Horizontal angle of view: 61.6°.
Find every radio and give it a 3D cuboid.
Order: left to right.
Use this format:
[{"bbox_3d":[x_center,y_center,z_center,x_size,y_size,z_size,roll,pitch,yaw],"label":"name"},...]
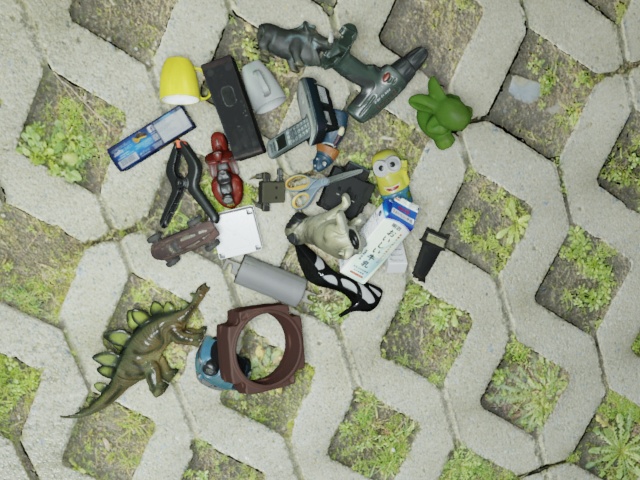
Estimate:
[{"bbox_3d":[-0.192,-0.295,1.215,0.073,0.131,0.229,-20,101,1],"label":"radio"}]

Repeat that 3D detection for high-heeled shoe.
[{"bbox_3d":[0.051,0.080,1.347,0.145,0.086,0.248,-31,87,-29],"label":"high-heeled shoe"}]

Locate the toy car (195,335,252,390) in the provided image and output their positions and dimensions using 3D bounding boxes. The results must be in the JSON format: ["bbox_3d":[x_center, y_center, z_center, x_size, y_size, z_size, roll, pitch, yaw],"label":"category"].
[{"bbox_3d":[-0.254,0.323,1.348,0.161,0.109,0.103,39,119,-22],"label":"toy car"}]

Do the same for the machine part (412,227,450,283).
[{"bbox_3d":[0.275,0.040,1.368,0.084,0.039,0.138,18,97,-16],"label":"machine part"}]

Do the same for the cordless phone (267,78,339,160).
[{"bbox_3d":[-0.059,-0.277,1.258,0.184,0.088,0.146,-23,74,33],"label":"cordless phone"}]

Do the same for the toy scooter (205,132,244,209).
[{"bbox_3d":[-0.222,-0.156,1.237,0.075,0.135,0.183,-11,103,-5],"label":"toy scooter"}]

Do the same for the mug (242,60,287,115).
[{"bbox_3d":[-0.138,-0.355,1.227,0.081,0.109,0.107,-29,88,4],"label":"mug"}]

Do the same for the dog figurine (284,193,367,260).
[{"bbox_3d":[0.000,-0.003,1.245,0.191,0.172,0.121,-21,119,25],"label":"dog figurine"}]

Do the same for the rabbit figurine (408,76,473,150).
[{"bbox_3d":[0.290,-0.299,1.237,0.121,0.170,0.159,-45,102,3],"label":"rabbit figurine"}]

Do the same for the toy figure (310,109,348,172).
[{"bbox_3d":[0.024,-0.233,1.280,0.058,0.064,0.154,16,97,-15],"label":"toy figure"}]

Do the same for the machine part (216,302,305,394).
[{"bbox_3d":[-0.140,0.258,1.296,0.201,0.087,0.201,-4,89,-31],"label":"machine part"}]

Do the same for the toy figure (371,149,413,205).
[{"bbox_3d":[0.175,-0.130,1.306,0.082,0.089,0.180,-27,111,-12],"label":"toy figure"}]

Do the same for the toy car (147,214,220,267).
[{"bbox_3d":[-0.322,0.005,1.260,0.202,0.053,0.089,-18,112,30],"label":"toy car"}]

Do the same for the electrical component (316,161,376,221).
[{"bbox_3d":[0.066,-0.122,1.308,0.115,0.058,0.134,23,98,-11],"label":"electrical component"}]

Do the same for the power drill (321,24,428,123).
[{"bbox_3d":[0.117,-0.399,1.229,0.207,0.086,0.232,30,105,-41],"label":"power drill"}]

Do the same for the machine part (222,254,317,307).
[{"bbox_3d":[-0.121,0.100,1.323,0.243,0.079,0.079,23,98,-8],"label":"machine part"}]

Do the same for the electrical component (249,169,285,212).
[{"bbox_3d":[-0.127,-0.120,1.301,0.078,0.045,0.102,-11,105,-31],"label":"electrical component"}]

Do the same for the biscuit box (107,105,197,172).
[{"bbox_3d":[-0.389,-0.234,1.244,0.203,0.063,0.059,-31,102,2],"label":"biscuit box"}]

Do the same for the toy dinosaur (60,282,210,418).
[{"bbox_3d":[-0.438,0.284,1.320,0.198,0.105,0.471,38,86,-3],"label":"toy dinosaur"}]

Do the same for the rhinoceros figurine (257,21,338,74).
[{"bbox_3d":[-0.052,-0.446,1.235,0.190,0.073,0.112,9,89,-5],"label":"rhinoceros figurine"}]
